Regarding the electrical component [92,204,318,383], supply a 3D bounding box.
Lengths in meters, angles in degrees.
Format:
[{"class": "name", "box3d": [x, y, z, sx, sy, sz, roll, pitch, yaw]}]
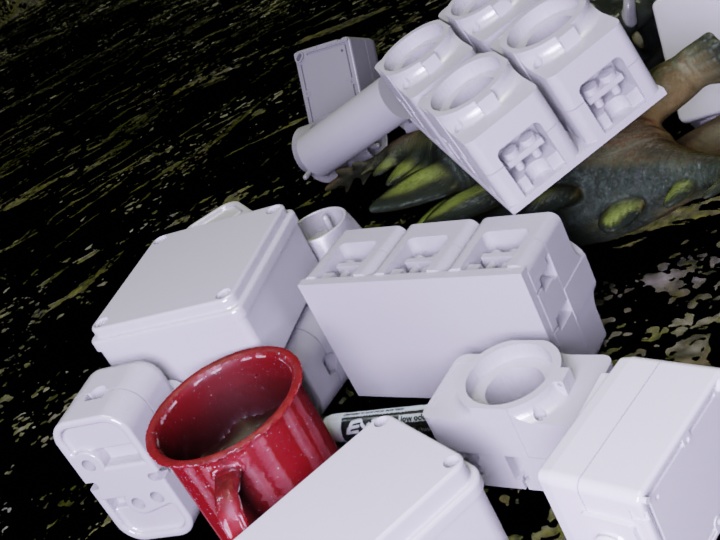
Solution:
[{"class": "electrical component", "box3d": [-0.093, 0.019, 0.669, 0.109, 0.056, 0.108, -13, 30, 26]}]

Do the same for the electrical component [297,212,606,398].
[{"class": "electrical component", "box3d": [0.054, 0.021, 0.619, 0.150, 0.089, 0.061, -3, 35, 38]}]

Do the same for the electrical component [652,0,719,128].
[{"class": "electrical component", "box3d": [0.256, -0.150, 0.732, 0.100, 0.099, 0.048, -15, -9, 24]}]

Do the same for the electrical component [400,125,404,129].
[{"class": "electrical component", "box3d": [0.067, -0.166, 0.984, 0.081, 0.043, 0.043, -41, 30, -26]}]

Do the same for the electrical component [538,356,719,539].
[{"class": "electrical component", "box3d": [0.121, 0.091, 0.468, 0.061, 0.061, 0.096, 5, 41, 46]}]

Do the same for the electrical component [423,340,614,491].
[{"class": "electrical component", "box3d": [0.084, 0.073, 0.540, 0.089, 0.055, 0.050, -3, 36, 39]}]

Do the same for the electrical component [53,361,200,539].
[{"class": "electrical component", "box3d": [-0.127, 0.103, 0.633, 0.054, 0.095, 0.059, -13, 30, 25]}]

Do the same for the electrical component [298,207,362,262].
[{"class": "electrical component", "box3d": [0.000, 0.000, 0.718, 0.079, 0.077, 0.043, -2, 36, 40]}]

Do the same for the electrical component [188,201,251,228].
[{"class": "electrical component", "box3d": [-0.091, -0.008, 0.833, 0.054, 0.059, 0.095, -34, 28, -13]}]

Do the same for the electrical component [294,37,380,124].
[{"class": "electrical component", "box3d": [-0.013, -0.167, 1.019, 0.062, 0.096, 0.061, -10, 4, 30]}]

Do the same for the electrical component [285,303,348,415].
[{"class": "electrical component", "box3d": [-0.052, 0.055, 0.695, 0.095, 0.053, 0.059, -3, 36, 39]}]

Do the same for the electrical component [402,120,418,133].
[{"class": "electrical component", "box3d": [0.065, -0.142, 0.892, 0.056, 0.089, 0.050, -10, 32, 30]}]

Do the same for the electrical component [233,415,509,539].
[{"class": "electrical component", "box3d": [0.003, 0.131, 0.510, 0.113, 0.057, 0.078, -38, 29, -20]}]

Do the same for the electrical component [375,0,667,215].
[{"class": "electrical component", "box3d": [0.085, -0.119, 0.652, 0.105, 0.060, 0.186, -39, 28, 3]}]

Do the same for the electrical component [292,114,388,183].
[{"class": "electrical component", "box3d": [-0.025, -0.104, 0.958, 0.077, 0.044, 0.079, -7, 33, 33]}]
